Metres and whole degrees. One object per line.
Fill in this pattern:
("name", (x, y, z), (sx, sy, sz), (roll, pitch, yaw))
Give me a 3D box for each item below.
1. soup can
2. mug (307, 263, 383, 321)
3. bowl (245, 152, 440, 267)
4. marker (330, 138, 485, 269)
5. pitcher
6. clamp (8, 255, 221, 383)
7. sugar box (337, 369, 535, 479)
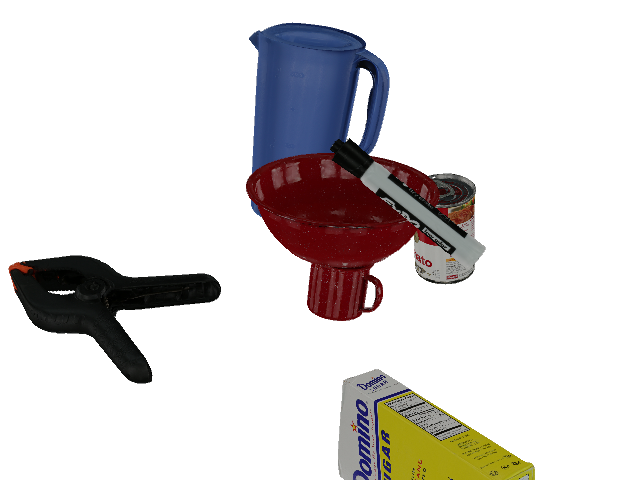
("soup can", (0.134, -0.012, 1.157), (0.068, 0.102, 0.068), (-4, 33, 2))
("mug", (0.035, 0.064, 1.491), (0.117, 0.081, 0.093), (18, 24, 26))
("bowl", (0.018, -0.021, 0.896), (0.162, 0.055, 0.162), (2, 24, -1))
("marker", (0.056, -0.026, 0.700), (0.121, 0.020, 0.020), (39, 2, 2))
("pitcher", (-0.014, -0.142, 1.341), (0.144, 0.243, 0.149), (-3, 26, -23))
("clamp", (-0.168, 0.046, 0.858), (0.172, 0.039, 0.120), (23, 38, 24))
("sugar box", (0.082, 0.177, 0.819), (0.048, 0.093, 0.176), (-14, 26, -37))
